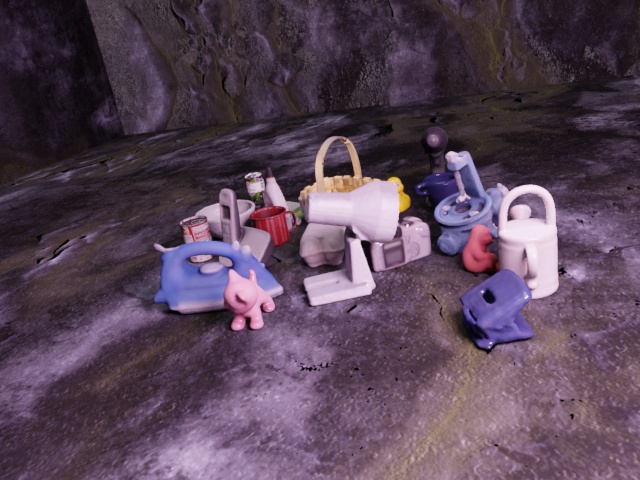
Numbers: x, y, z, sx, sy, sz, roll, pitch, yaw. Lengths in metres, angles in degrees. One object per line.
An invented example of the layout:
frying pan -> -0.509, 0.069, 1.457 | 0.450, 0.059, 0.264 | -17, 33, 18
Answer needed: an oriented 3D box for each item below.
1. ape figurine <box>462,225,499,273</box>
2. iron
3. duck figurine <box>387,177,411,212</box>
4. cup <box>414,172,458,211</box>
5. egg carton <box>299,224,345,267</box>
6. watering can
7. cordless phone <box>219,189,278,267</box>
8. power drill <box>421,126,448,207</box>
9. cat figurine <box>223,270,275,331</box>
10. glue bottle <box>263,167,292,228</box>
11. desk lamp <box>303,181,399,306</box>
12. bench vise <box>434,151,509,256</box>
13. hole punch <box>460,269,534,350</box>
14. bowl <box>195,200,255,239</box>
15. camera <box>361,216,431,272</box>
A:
ape figurine -> 0.315, 0.015, 1.118 | 0.076, 0.092, 0.078 | -1, 23, 21
iron -> -0.213, 0.059, 1.170 | 0.258, 0.141, 0.118 | -7, 22, 7
duck figurine -> 0.201, -0.128, 1.536 | 0.077, 0.086, 0.104 | -4, 22, 14
cup -> 0.295, -0.110, 1.437 | 0.118, 0.095, 0.091 | -15, 22, -12
egg carton -> 0.012, 0.005, 1.307 | 0.107, 0.069, 0.150 | -6, 22, 11
watering can -> 0.361, -0.006, 1.010 | 0.101, 0.194, 0.172 | -13, 22, -7
cordless phone -> -0.176, -0.021, 1.297 | 0.147, 0.185, 0.094 | 10, 29, 41
power drill -> 0.307, -0.199, 1.500 | 0.075, 0.209, 0.230 | -5, 22, 13
cat figurine -> -0.138, 0.102, 1.062 | 0.067, 0.118, 0.128 | -4, 22, 14
glue bottle -> -0.121, -0.109, 1.511 | 0.037, 0.173, 0.077 | -26, 27, -35
desk lamp -> 0.057, -0.002, 1.105 | 0.203, 0.214, 0.117 | -13, 22, -7
bench vise -> 0.317, -0.097, 1.224 | 0.121, 0.220, 0.208 | 6, 26, 35
hole punch -> 0.276, 0.106, 0.906 | 0.101, 0.091, 0.108 | -11, 21, -1
bowl -> -0.250, -0.048, 1.549 | 0.167, 0.075, 0.167 | -9, 21, 4
camera -> 0.148, -0.011, 1.244 | 0.143, 0.101, 0.136 | -17, 22, -17
